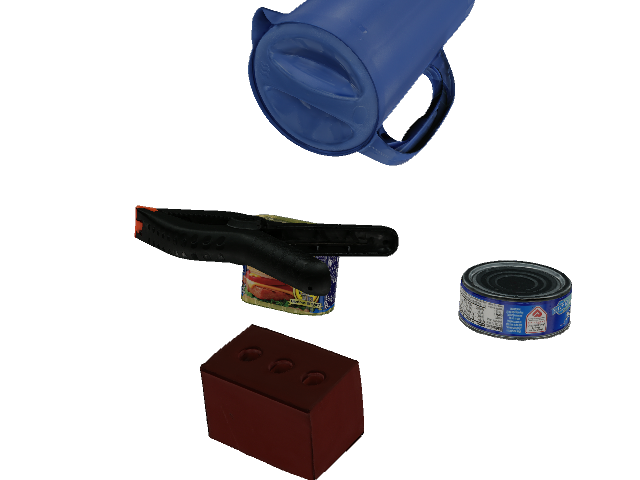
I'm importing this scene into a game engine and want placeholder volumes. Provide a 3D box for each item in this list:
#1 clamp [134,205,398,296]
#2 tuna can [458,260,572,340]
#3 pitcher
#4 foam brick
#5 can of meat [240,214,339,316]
[{"bbox_3d":[-0.056,0.002,0.830,0.210,0.036,0.164,8,12,14],"label":"clamp"},{"bbox_3d":[0.150,0.045,0.822,0.086,0.034,0.086,0,19,0],"label":"tuna can"},{"bbox_3d":[0.057,-0.186,0.995,0.145,0.149,0.242,14,43,30],"label":"pitcher"},{"bbox_3d":[-0.021,0.091,0.607,0.078,0.051,0.052,16,33,30],"label":"foam brick"},{"bbox_3d":[-0.031,0.025,1.088,0.102,0.084,0.057,11,17,21],"label":"can of meat"}]
